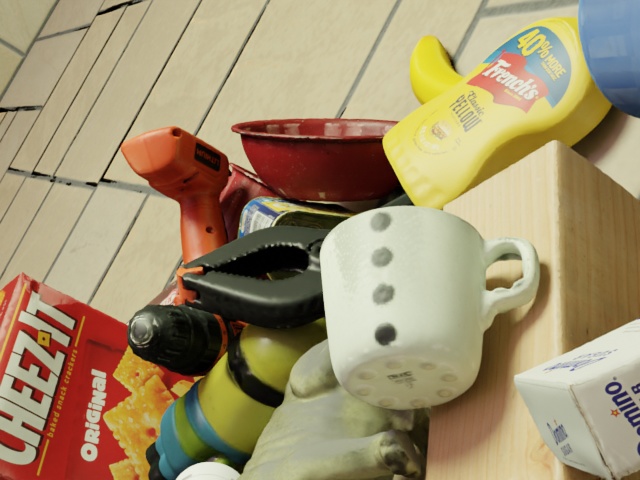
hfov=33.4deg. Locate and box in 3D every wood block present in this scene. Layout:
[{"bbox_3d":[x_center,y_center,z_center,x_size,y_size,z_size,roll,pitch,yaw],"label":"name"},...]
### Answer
[{"bbox_3d":[0.121,0.063,0.561,0.091,0.090,0.206,-32,37,41],"label":"wood block"}]

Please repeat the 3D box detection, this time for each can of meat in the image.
[{"bbox_3d":[-0.005,0.001,0.819,0.084,0.102,0.057,-149,67,-65],"label":"can of meat"}]

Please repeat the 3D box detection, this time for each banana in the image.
[{"bbox_3d":[0.111,-0.120,0.828,0.069,0.037,0.198,-39,28,-8],"label":"banana"}]

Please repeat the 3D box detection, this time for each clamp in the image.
[{"bbox_3d":[0.012,0.025,0.713,0.164,0.209,0.036,-114,17,-53],"label":"clamp"}]

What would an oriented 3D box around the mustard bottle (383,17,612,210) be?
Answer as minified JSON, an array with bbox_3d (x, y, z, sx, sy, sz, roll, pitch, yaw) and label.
[{"bbox_3d":[0.136,-0.092,0.708,0.192,0.058,0.096,-37,40,14],"label":"mustard bottle"}]

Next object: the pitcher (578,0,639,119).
[{"bbox_3d":[0.240,-0.100,0.480,0.243,0.145,0.149,6,59,57],"label":"pitcher"}]

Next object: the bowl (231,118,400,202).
[{"bbox_3d":[0.010,-0.064,0.847,0.162,0.161,0.055,-158,66,-63],"label":"bowl"}]

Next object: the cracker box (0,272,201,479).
[{"bbox_3d":[-0.173,0.145,0.826,0.072,0.213,0.164,-34,36,39],"label":"cracker box"}]

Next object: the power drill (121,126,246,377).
[{"bbox_3d":[-0.103,0.013,0.813,0.057,0.184,0.187,-15,75,16],"label":"power drill"}]

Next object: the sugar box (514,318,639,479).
[{"bbox_3d":[0.172,0.038,0.425,0.176,0.048,0.093,-27,-4,-3],"label":"sugar box"}]

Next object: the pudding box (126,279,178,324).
[{"bbox_3d":[-0.119,0.090,0.929,0.114,0.090,0.039,-37,31,37],"label":"pudding box"}]

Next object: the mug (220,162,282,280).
[{"bbox_3d":[-0.055,-0.011,0.943,0.081,0.093,0.117,-62,-4,3],"label":"mug"}]
